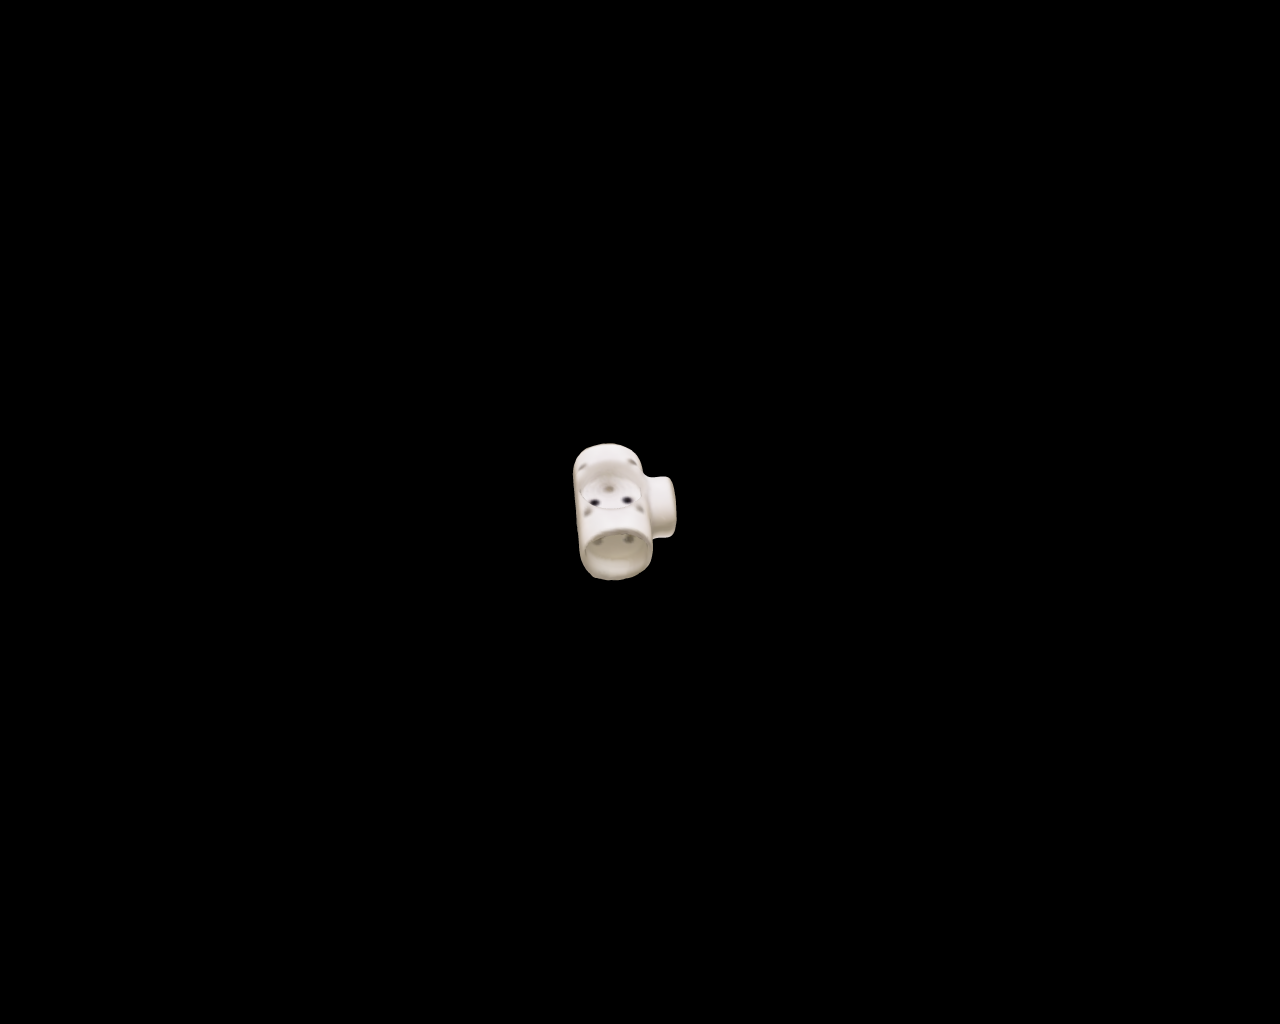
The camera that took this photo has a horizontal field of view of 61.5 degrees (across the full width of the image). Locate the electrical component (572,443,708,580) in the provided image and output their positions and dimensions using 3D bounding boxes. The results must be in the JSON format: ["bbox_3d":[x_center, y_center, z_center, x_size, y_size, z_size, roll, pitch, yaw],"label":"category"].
[{"bbox_3d":[0.001,-0.003,0.650,0.079,0.044,0.077,-4,44,-4],"label":"electrical component"}]
